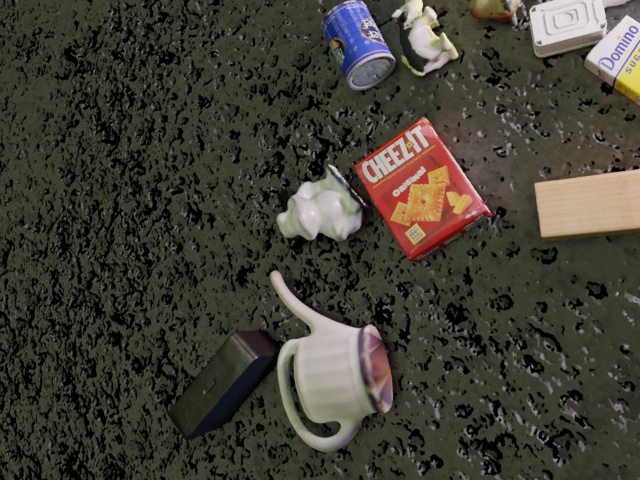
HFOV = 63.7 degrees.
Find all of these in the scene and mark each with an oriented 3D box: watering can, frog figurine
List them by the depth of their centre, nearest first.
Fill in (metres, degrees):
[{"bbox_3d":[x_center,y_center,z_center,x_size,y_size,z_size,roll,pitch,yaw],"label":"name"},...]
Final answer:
[{"bbox_3d":[0.014,0.209,0.962,0.223,0.103,0.351,-16,77,21],"label":"watering can"},{"bbox_3d":[0.003,-0.050,0.993,0.159,0.123,0.138,-40,87,8],"label":"frog figurine"}]
